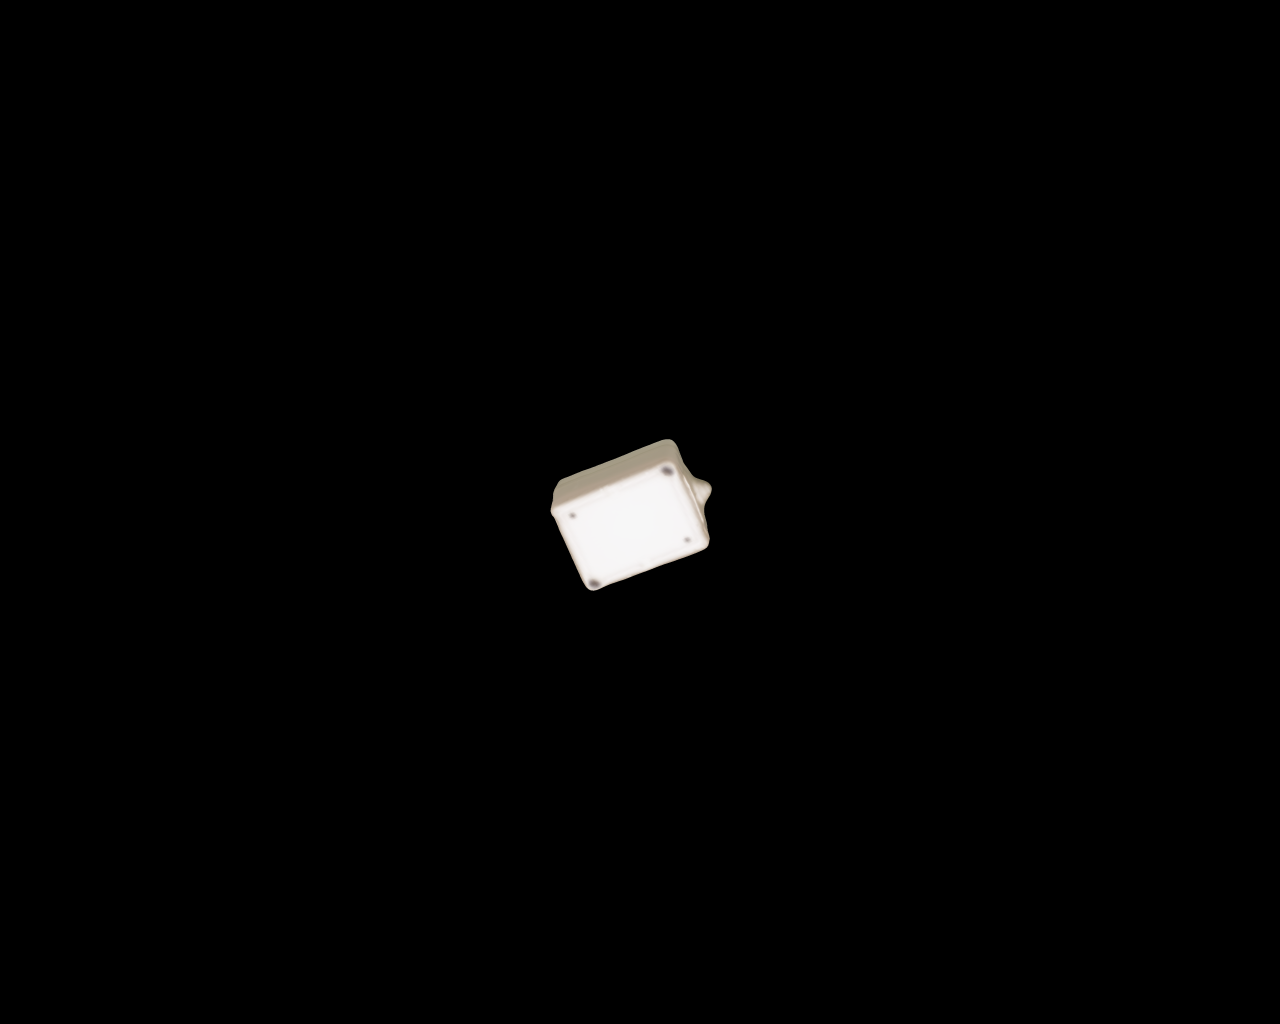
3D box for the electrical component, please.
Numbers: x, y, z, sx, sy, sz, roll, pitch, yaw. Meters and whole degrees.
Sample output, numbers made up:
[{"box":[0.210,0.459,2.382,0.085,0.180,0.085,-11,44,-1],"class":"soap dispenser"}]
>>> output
[{"box":[0.001,-0.003,0.650,0.096,0.061,0.061,-21,18,7],"class":"electrical component"}]
